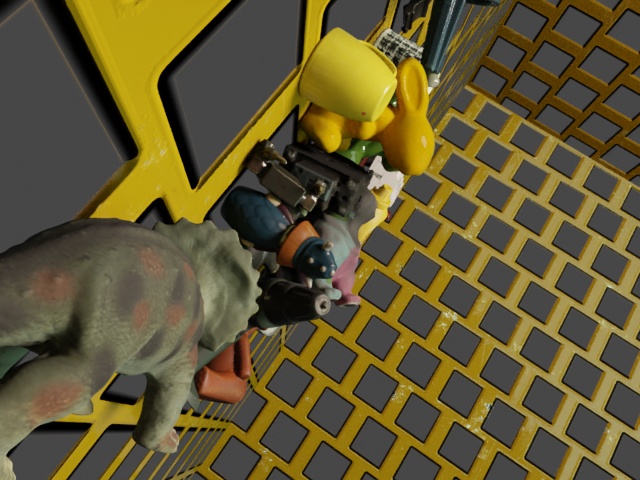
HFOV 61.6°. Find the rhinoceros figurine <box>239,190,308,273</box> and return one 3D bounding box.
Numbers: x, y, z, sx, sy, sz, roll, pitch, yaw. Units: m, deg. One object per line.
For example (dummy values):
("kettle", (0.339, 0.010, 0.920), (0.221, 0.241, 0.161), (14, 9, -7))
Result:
("rhinoceros figurine", (-0.087, -0.005, 0.711), (0.190, 0.073, 0.112), (-47, 158, -42))

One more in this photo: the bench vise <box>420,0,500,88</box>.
("bench vise", (0.174, -0.323, 0.708), (0.224, 0.129, 0.240), (-50, 156, -68))

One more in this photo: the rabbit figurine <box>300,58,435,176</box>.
("rabbit figurine", (0.085, -0.162, 0.726), (0.162, 0.173, 0.122), (-53, 169, 6))

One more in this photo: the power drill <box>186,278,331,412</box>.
("power drill", (-0.117, 0.123, 0.716), (0.207, 0.085, 0.232), (-46, -154, -23))

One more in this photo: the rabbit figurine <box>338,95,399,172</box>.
("rabbit figurine", (0.073, -0.161, 0.903), (0.170, 0.121, 0.159), (-38, 163, -20))

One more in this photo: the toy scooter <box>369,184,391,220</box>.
("toy scooter", (0.062, -0.066, 1.004), (0.183, 0.135, 0.075), (76, 7, -49))

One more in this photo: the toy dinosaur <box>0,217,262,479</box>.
("toy dinosaur", (-0.147, 0.048, 0.373), (0.404, 0.131, 0.192), (68, 44, -76))

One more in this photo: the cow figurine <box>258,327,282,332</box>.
("cow figurine", (-0.087, 0.123, 1.193), (0.195, 0.085, 0.127), (-55, 179, 6))

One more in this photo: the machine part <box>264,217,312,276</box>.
("machine part", (-0.044, 0.043, 0.974), (0.179, 0.056, 0.179), (11, 90, -70))

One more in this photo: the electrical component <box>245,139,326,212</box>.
("electrical component", (-0.038, -0.073, 0.626), (0.045, 0.102, 0.078), (-51, -164, 10))

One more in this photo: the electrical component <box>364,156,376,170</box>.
("electrical component", (0.106, -0.180, 1.184), (0.075, 0.048, 0.119), (-27, 139, -79))

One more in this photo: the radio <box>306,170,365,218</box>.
("radio", (0.014, -0.052, 1.140), (0.229, 0.073, 0.131), (-61, 171, 23))

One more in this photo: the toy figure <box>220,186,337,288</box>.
("toy figure", (-0.043, -0.007, 0.621), (0.058, 0.154, 0.064), (-44, 165, -48))

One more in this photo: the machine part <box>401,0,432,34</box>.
("machine part", (0.170, -0.389, 0.823), (0.139, 0.039, 0.084), (-55, 168, 1))

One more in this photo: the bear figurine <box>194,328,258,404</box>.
("bear figurine", (-0.155, 0.156, 0.857), (0.131, 0.120, 0.196), (29, 64, -43))

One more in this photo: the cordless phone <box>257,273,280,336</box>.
("cordless phone", (-0.091, 0.089, 1.043), (0.146, 0.089, 0.184), (-52, 165, -30))

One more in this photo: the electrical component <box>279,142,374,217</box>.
("electrical component", (0.005, -0.086, 0.735), (0.134, 0.115, 0.058), (-46, 159, -68))

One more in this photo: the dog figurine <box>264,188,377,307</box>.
("dog figurine", (-0.002, -0.003, 0.845), (0.108, 0.192, 0.219), (26, 61, -53))
